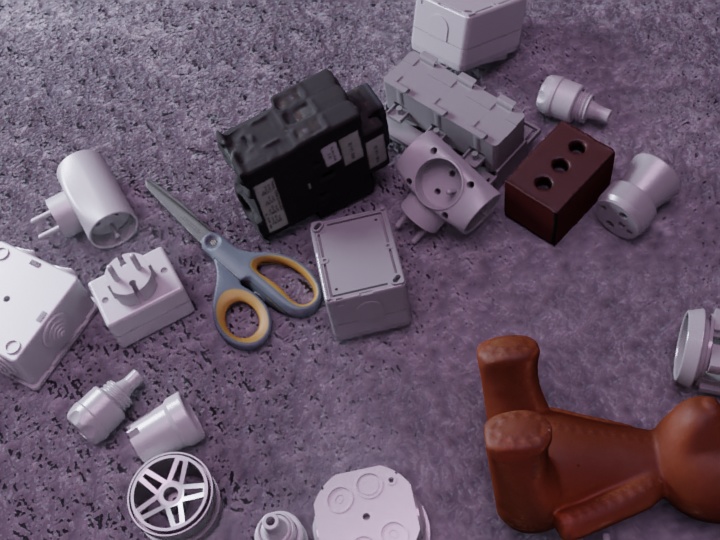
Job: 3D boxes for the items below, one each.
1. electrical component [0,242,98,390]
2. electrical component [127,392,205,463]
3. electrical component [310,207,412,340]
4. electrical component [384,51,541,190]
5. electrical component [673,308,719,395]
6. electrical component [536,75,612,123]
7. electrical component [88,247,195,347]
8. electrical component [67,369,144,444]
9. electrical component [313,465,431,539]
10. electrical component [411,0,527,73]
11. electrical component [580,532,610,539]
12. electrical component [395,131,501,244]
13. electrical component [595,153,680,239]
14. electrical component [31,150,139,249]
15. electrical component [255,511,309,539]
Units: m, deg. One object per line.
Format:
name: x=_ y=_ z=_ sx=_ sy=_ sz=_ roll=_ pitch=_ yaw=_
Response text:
electrical component: x=-0.273 y=0.034 z=0.856 sx=0.100 sy=0.048 sz=0.099 roll=23 pitch=65 yaw=20
electrical component: x=-0.144 y=0.119 z=0.795 sx=0.046 sy=0.040 sz=0.040 roll=-30 pitch=60 yaw=-5
electrical component: x=0.000 y=0.000 z=0.837 sx=0.062 sy=0.061 sz=0.096 roll=-13 pitch=51 yaw=-1
electrical component: x=0.078 y=-0.127 z=0.897 sx=0.121 sy=0.063 sz=0.078 roll=35 pitch=69 yaw=24
electrical component: x=0.258 y=0.059 z=0.767 sx=0.057 sy=0.058 sz=0.078 roll=11 pitch=62 yaw=10
electrical component: x=0.182 y=-0.140 z=0.908 sx=0.061 sy=0.035 sz=0.035 roll=24 pitch=65 yaw=18
electrical component: x=-0.176 y=0.012 z=0.840 sx=0.066 sy=0.076 sz=0.047 roll=-28 pitch=60 yaw=-9
electrical component: x=-0.190 y=0.100 z=0.814 sx=0.035 sy=0.035 sz=0.061 roll=35 pitch=67 yaw=24
electrical component: x=0.007 y=0.176 z=0.733 sx=0.080 sy=0.051 sz=0.080 roll=-3 pitch=59 yaw=6
electrical component: x=0.099 y=-0.215 z=0.941 sx=0.096 sy=0.061 sz=0.062 roll=-28 pitch=48 yaw=-37
electrical component: x=0.156 y=0.208 z=0.697 sx=0.083 sy=0.047 sz=0.075 roll=-6 pitch=59 yaw=4
electrical component: x=0.059 y=-0.057 z=0.862 sx=0.077 sy=0.044 sz=0.079 roll=45 pitch=112 yaw=14
electrical component: x=0.218 y=-0.058 z=0.848 sx=0.045 sy=0.045 sz=0.055 roll=36 pitch=70 yaw=24
electrical component: x=-0.237 y=-0.051 z=0.905 sx=0.079 sy=0.044 sz=0.077 roll=-29 pitch=60 yaw=-10
electrical component: x=-0.055 y=0.180 z=0.732 sx=0.035 sy=0.061 sz=0.035 roll=-3 pitch=59 yaw=6
